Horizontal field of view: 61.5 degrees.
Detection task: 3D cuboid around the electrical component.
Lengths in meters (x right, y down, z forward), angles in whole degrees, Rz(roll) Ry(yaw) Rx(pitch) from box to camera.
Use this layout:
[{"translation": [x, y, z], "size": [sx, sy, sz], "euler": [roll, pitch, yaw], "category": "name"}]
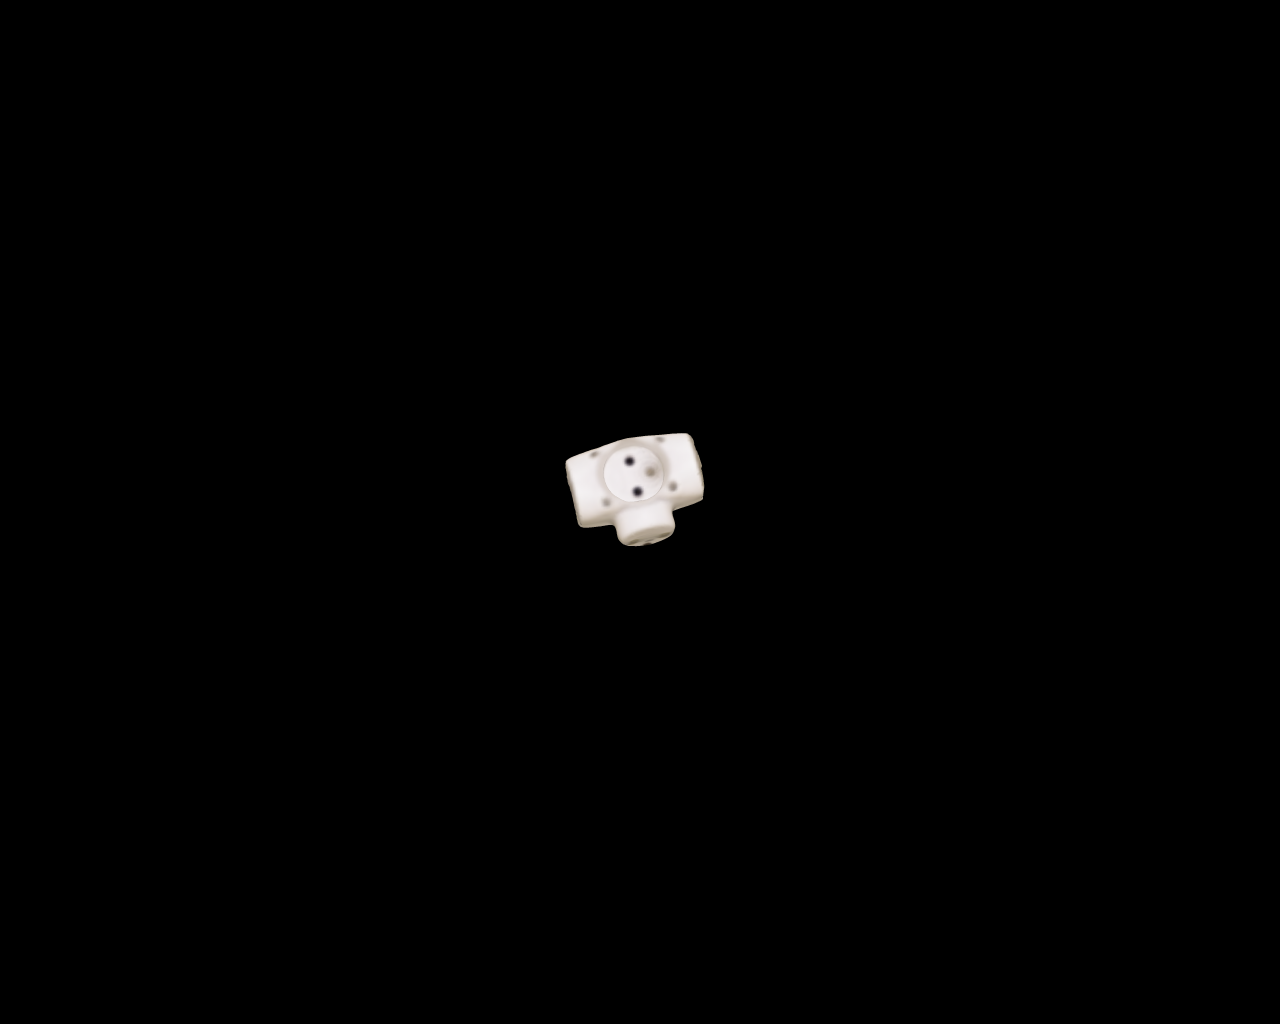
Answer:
[{"translation": [0.001, -0.003, 0.650], "size": [0.077, 0.079, 0.044], "euler": [-13, -15, -4], "category": "electrical component"}]
